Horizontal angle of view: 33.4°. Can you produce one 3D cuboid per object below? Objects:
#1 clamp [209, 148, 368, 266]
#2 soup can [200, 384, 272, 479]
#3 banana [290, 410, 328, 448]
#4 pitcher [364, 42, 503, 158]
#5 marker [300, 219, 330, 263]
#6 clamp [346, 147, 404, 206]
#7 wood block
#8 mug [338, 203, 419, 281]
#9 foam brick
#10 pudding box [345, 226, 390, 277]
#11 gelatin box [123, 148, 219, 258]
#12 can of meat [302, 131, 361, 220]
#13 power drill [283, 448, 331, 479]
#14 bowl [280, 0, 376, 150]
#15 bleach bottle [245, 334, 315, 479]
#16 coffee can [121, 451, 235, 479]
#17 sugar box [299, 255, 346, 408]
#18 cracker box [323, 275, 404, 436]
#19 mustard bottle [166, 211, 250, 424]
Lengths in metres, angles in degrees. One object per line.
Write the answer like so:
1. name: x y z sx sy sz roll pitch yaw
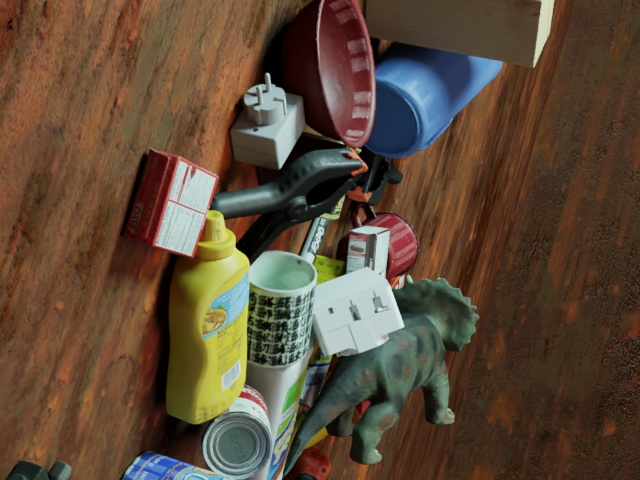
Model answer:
1. clamp: -0.037 -0.038 0.981 0.171 0.039 0.120 -38 156 -5
2. soup can: -0.081 0.183 1.025 0.102 0.068 0.068 -129 -129 -81
3. banana: -0.021 0.246 1.355 0.037 0.069 0.197 61 5 12
4. pitcher: 0.132 -0.194 1.354 0.149 0.145 0.242 52 44 -10
5. marker: -0.008 0.002 1.258 0.020 0.020 0.121 72 36 -61
6. clamp: 0.080 -0.117 1.417 0.209 0.036 0.164 -52 148 -58
7. wood block: 0.164 -0.280 1.256 0.090 0.206 0.091 -59 156 -45
8. mug: 0.071 0.004 1.422 0.081 0.093 0.117 -29 101 -61
9. foam brick: -0.016 -0.068 1.071 0.053 0.078 0.051 85 23 -49
10. pudding box: 0.058 0.030 1.319 0.113 0.039 0.090 -18 112 -79
11. gelatin box: -0.119 -0.028 0.855 0.089 0.030 0.073 25 82 -73
12. can of meat: -0.002 -0.069 1.156 0.102 0.057 0.084 5 102 -73
13. power drill: -0.048 0.365 1.281 0.187 0.057 0.185 -72 -176 -67
14. bowl: 0.004 -0.167 1.048 0.162 0.055 0.162 -4 90 -68
15. bleach bottle: -0.063 0.222 1.193 0.102 0.068 0.251 -49 151 -58
16. coffee can: -0.105 0.256 0.943 0.102 0.140 0.103 15 90 -73
17. sugar box: -0.005 0.114 1.312 0.093 0.048 0.176 54 50 -70
18. cracker box: 0.063 0.147 1.520 0.164 0.072 0.214 -51 150 -54
19. mustard bottle: -0.098 0.062 0.946 0.096 0.058 0.192 -40 142 -52
